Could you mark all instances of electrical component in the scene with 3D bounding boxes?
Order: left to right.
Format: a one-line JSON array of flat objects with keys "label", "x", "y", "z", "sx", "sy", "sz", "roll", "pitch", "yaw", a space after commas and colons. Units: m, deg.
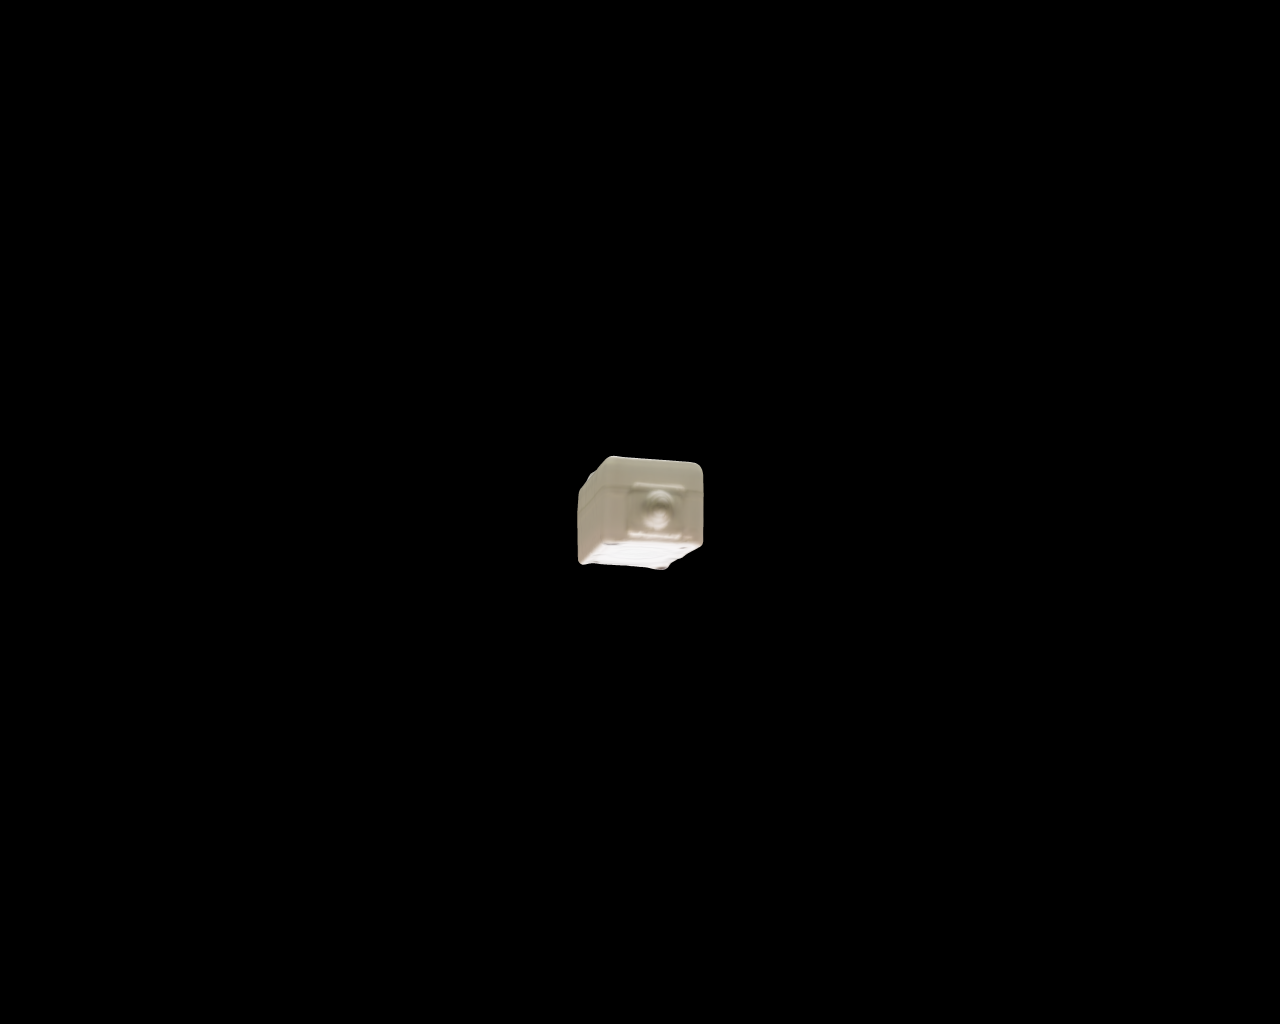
[{"label": "electrical component", "x": 0.001, "y": -0.003, "z": 0.650, "sx": 0.062, "sy": 0.061, "sz": 0.096, "roll": 4, "pitch": -14, "yaw": -15}]
